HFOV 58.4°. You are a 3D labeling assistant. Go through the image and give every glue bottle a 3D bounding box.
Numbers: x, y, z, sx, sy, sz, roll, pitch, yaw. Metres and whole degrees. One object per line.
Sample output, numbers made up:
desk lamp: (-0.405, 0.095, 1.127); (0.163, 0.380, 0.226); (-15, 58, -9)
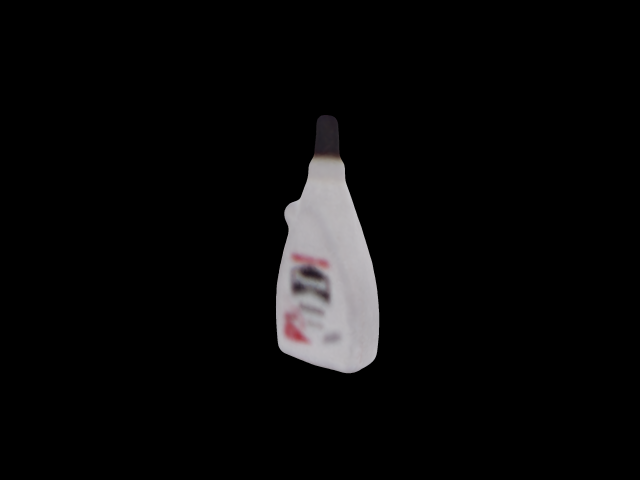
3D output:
glue bottle: (0.004, 0.001, 0.400); (0.077, 0.173, 0.037); (8, 14, 35)
